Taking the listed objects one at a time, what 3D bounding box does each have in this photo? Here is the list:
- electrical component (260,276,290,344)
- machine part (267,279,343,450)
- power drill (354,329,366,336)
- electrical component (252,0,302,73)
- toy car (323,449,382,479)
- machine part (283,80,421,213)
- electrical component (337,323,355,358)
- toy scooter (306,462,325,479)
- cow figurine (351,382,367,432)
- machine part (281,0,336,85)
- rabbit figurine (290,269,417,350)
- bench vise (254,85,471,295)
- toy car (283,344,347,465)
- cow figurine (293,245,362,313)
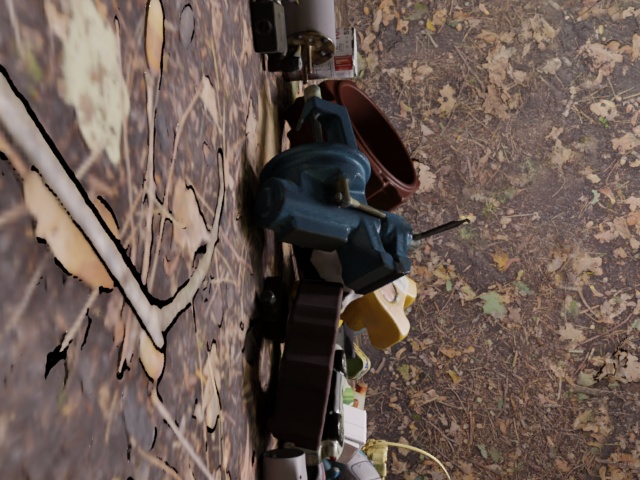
[{"bbox_3d":[-0.048,0.072,0.589,0.093,0.021,0.063,78,11,-51],"label":"electrical component"},{"bbox_3d":[-0.013,0.130,0.585,0.179,0.056,0.179,8,92,-87],"label":"machine part"},{"bbox_3d":[0.061,0.120,1.122,0.207,0.086,0.232,76,-6,-52],"label":"power drill"},{"bbox_3d":[-0.046,-0.242,0.606,0.078,0.045,0.102,-68,155,-77],"label":"electrical component"},{"bbox_3d":[0.038,0.373,0.782,0.109,0.103,0.161,19,69,-48],"label":"toy car"},{"bbox_3d":[0.054,-0.130,0.777,0.201,0.087,0.201,57,26,-2],"label":"machine part"},{"bbox_3d":[0.029,0.202,0.989,0.047,0.075,0.119,61,24,-74],"label":"electrical component"},{"bbox_3d":[-0.005,0.368,0.664,0.135,0.075,0.184,81,5,-52],"label":"toy scooter"},{"bbox_3d":[0.050,0.343,1.055,0.195,0.086,0.127,2,98,-77],"label":"cow figurine"},{"bbox_3d":[-0.020,-0.318,0.699,0.079,0.079,0.243,64,24,-74],"label":"machine part"},{"bbox_3d":[0.028,0.090,0.769,0.162,0.173,0.122,37,47,-24],"label":"rabbit figurine"},{"bbox_3d":[0.025,-0.068,0.600,0.129,0.223,0.240,-44,-133,50],"label":"bench vise"},{"bbox_3d":[-0.003,0.207,0.703,0.202,0.074,0.056,-81,167,-59],"label":"toy car"},{"bbox_3d":[-0.002,0.009,0.686,0.167,0.098,0.068,50,7,18],"label":"cow figurine"}]
